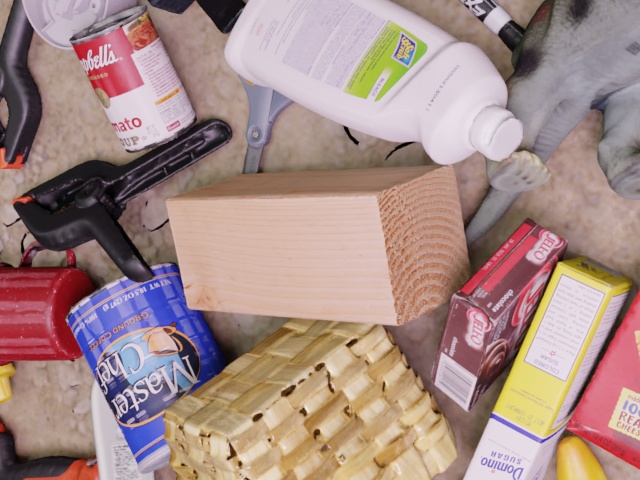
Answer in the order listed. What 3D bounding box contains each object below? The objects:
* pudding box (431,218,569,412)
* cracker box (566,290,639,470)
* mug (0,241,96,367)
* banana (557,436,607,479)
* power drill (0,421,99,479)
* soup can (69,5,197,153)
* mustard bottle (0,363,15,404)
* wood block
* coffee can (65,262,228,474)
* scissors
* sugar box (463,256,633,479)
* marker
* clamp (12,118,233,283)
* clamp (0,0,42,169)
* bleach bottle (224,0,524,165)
[{"bbox_3d":[0.121,0.052,0.729,0.039,0.089,0.113,36,147,21],"label":"pudding box"},{"bbox_3d":[0.284,0.070,0.691,0.164,0.072,0.214,30,102,21],"label":"cracker box"},{"bbox_3d":[-0.244,0.053,0.934,0.082,0.093,0.117,-2,63,20],"label":"mug"},{"bbox_3d":[0.179,0.238,0.752,0.037,0.069,0.198,15,92,61],"label":"banana"},{"bbox_3d":[-0.255,0.255,0.955,0.188,0.057,0.184,-1,91,25],"label":"power drill"},{"bbox_3d":[-0.151,-0.131,0.869,0.069,0.068,0.102,-13,114,25],"label":"soup can"},{"bbox_3d":[-0.330,0.063,0.983,0.096,0.058,0.192,-33,78,26],"label":"mustard bottle"},{"bbox_3d":[-0.005,0.001,0.774,0.207,0.090,0.091,0,106,43],"label":"wood block"},{"bbox_3d":[-0.130,0.103,0.868,0.103,0.102,0.140,-34,78,22],"label":"coffee can"},{"bbox_3d":[-0.033,-0.094,0.864,0.096,0.016,0.202,-1,91,25],"label":"scissors"},{"bbox_3d":[0.157,0.100,0.740,0.048,0.093,0.176,28,102,22],"label":"sugar box"},{"bbox_3d":[0.115,-0.179,0.791,0.020,0.020,0.121,-47,73,19],"label":"marker"},{"bbox_3d":[-0.182,-0.024,0.888,0.210,0.036,0.164,-8,44,31],"label":"clamp"},{"bbox_3d":[-0.285,-0.153,0.967,0.120,0.039,0.171,-18,89,31],"label":"clamp"},{"bbox_3d":[0.038,-0.113,0.738,0.251,0.068,0.102,39,102,42],"label":"bleach bottle"}]
